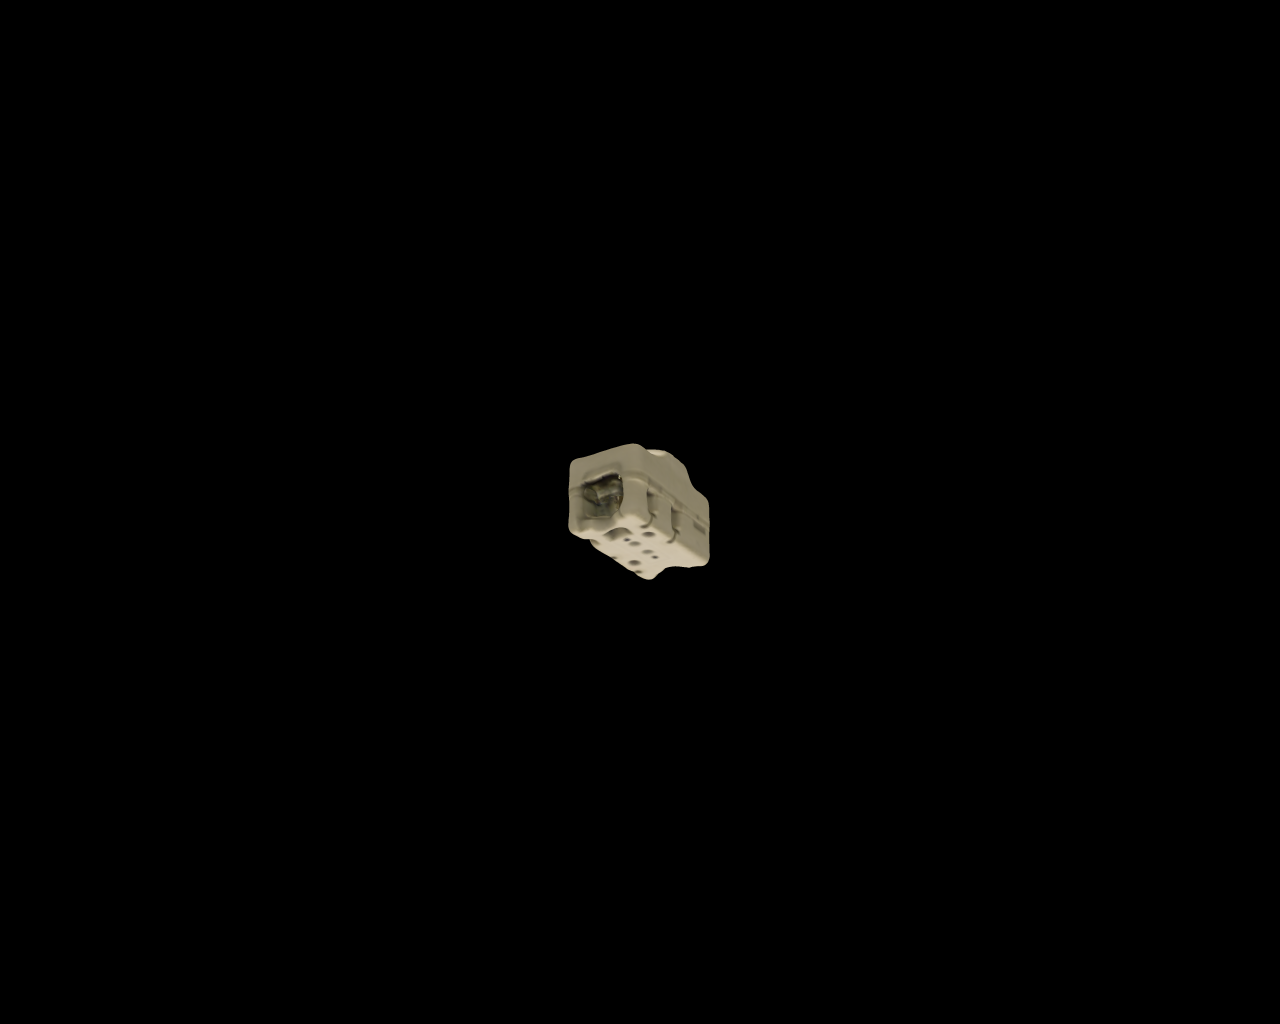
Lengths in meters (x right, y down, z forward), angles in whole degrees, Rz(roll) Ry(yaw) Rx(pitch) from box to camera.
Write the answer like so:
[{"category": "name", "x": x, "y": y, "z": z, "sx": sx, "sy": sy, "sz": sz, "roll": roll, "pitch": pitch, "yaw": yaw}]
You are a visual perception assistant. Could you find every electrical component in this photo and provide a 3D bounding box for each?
[{"category": "electrical component", "x": 0.001, "y": -0.003, "z": 0.650, "sx": 0.050, "sy": 0.056, "sz": 0.089, "roll": -16, "pitch": -31, "yaw": 28}]
